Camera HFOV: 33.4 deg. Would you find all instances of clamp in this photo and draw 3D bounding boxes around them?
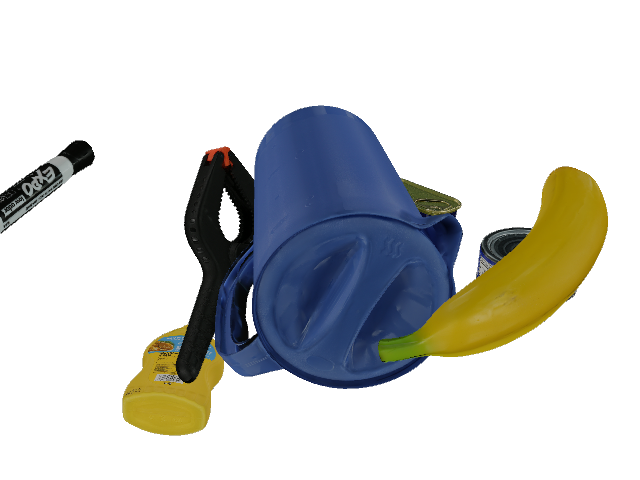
[{"bbox_3d":[-0.070,0.018,0.996,0.164,0.210,0.036,-4,-1,-41],"label":"clamp"}]

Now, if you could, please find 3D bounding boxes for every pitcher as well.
[{"bbox_3d":[0.001,-0.005,0.790,0.149,0.145,0.243,5,26,-9],"label":"pitcher"}]

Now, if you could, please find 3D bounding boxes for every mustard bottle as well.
[{"bbox_3d":[-0.164,0.152,1.256,0.096,0.058,0.191,4,25,4],"label":"mustard bottle"}]

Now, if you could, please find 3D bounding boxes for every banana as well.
[{"bbox_3d":[0.110,0.007,0.557,0.070,0.037,0.197,14,36,37],"label":"banana"}]

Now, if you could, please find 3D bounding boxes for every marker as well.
[{"bbox_3d":[-0.176,-0.032,0.656,0.020,0.020,0.121,0,28,24],"label":"marker"}]

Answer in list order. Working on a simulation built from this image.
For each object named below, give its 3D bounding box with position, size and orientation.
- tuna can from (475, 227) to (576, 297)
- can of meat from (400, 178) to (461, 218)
[{"bbox_3d":[0.177,0.021,0.907,0.086,0.034,0.086,2,26,-1],"label":"tuna can"},{"bbox_3d":[0.099,-0.014,1.185,0.102,0.084,0.057,23,27,33],"label":"can of meat"}]
